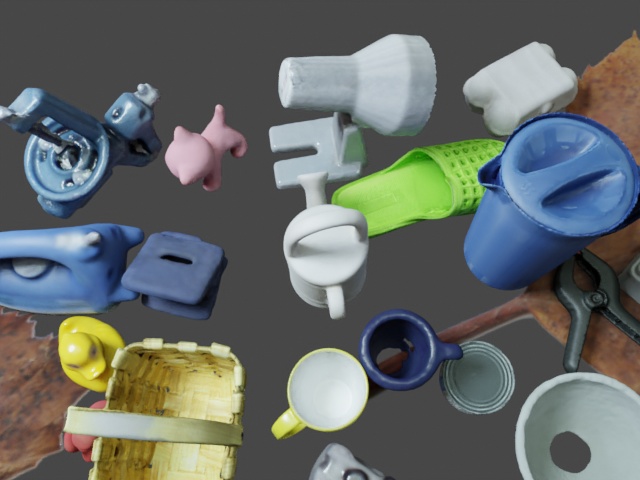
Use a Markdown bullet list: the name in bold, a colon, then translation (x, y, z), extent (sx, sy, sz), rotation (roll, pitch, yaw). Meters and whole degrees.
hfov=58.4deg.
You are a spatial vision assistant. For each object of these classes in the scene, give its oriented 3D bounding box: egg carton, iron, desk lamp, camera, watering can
- **egg carton**: translation (0.286, -0.212, 0.816), extent (0.150, 0.069, 0.107), rotation (-30, 72, -10)
- **iron**: translation (-0.358, 0.024, 0.703), extent (0.258, 0.141, 0.118), rotation (-3, 69, 0)
- **desk lamp**: translation (0.031, -0.160, 0.725), extent (0.203, 0.213, 0.118), rotation (-10, 69, -2)
- **camera**: translation (0.035, 0.311, 0.609), extent (0.143, 0.101, 0.137), rotation (30, 73, 12)
- **watering can**: translation (0.004, 0.003, 0.675), extent (0.101, 0.194, 0.172), rotation (-31, 72, -10)

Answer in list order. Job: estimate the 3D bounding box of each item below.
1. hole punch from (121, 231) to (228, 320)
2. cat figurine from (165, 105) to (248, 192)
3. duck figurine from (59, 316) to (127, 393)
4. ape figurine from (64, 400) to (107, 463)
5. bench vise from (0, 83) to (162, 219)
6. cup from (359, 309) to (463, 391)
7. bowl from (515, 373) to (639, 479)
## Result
- **hole punch**: translation (-0.181, 0.038, 0.721), extent (0.108, 0.091, 0.101), rotation (12, 70, 6)
- **cat figurine**: translation (-0.158, -0.123, 0.767), extent (0.067, 0.118, 0.128), rotation (27, 72, 11)
- **duck figurine**: translation (-0.284, 0.133, 0.690), extent (0.077, 0.086, 0.104), rotation (-39, 73, -12)
- **ape figurine**: translation (-0.255, 0.220, 0.654), extent (0.077, 0.092, 0.076), rotation (19, 71, 8)
- **bench vise**: translation (-0.306, -0.145, 0.723), extent (0.121, 0.220, 0.207), rotation (25, 72, 10)
- **cup**: translation (0.103, 0.136, 0.676), extent (0.117, 0.095, 0.091), rotation (1, 69, 2)
- **bowl**: translation (0.294, 0.237, 0.645), extent (0.167, 0.075, 0.167), rotation (0, 69, 1)
